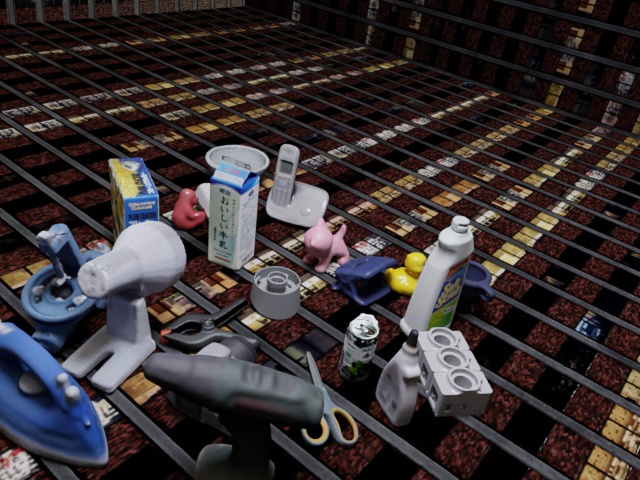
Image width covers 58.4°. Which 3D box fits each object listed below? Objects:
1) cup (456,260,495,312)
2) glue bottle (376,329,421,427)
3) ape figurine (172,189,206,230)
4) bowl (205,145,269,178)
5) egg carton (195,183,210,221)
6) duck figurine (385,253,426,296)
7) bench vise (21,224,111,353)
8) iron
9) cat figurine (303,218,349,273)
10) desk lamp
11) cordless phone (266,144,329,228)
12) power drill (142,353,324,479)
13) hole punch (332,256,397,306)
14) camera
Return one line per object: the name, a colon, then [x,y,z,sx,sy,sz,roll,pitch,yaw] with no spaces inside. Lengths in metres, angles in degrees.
cup: [0.306,0.108,1.175,0.092,0.095,0.117,-12,38,-30]
glue bottle: [0.131,0.209,0.898,0.037,0.173,0.078,-6,35,-23]
ape figurine: [-0.300,-0.074,1.302,0.076,0.092,0.077,-14,39,-32]
bowl: [-0.219,-0.186,1.514,0.167,0.075,0.167,7,32,-4]
egg carton: [-0.231,-0.084,1.357,0.107,0.069,0.150,-10,37,-28]
duck figurine: [0.193,0.065,1.220,0.104,0.086,0.077,5,33,-7]
bench vise: [-0.425,0.049,0.957,0.121,0.220,0.207,3,33,-10]
iron: [-0.388,0.202,0.801,0.257,0.141,0.119,25,36,23]
cat figurine: [0.011,0.004,1.238,0.128,0.118,0.067,-21,43,-39]
desk lamp: [-0.312,0.095,0.921,0.117,0.213,0.203,17,33,13]
cordless phone: [-0.048,-0.129,1.367,0.147,0.185,0.094,15,33,8]
power drill: [-0.115,0.240,0.752,0.229,0.208,0.075,6,32,-6]
hole punch: [0.090,0.069,1.183,0.100,0.091,0.109,33,39,32]
camera: [-0.144,0.210,0.892,0.143,0.101,0.137,22,34,19]
